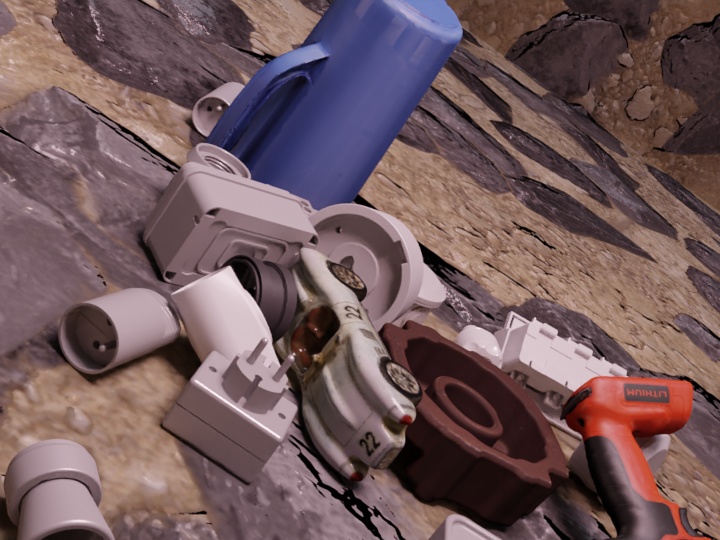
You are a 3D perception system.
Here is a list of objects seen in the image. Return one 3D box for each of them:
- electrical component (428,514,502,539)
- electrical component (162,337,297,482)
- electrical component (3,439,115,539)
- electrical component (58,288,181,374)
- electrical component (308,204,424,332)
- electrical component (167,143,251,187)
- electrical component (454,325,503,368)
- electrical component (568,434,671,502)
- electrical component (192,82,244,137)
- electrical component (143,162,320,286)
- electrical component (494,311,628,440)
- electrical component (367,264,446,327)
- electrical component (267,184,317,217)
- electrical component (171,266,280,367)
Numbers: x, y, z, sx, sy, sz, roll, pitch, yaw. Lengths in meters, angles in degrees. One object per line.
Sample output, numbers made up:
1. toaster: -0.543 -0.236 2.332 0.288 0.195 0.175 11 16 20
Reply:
1. electrical component: 0.054 0.194 0.612 0.054 0.059 0.095 33 21 -7
2. electrical component: -0.069 0.075 0.654 0.066 0.076 0.047 35 20 -3
3. electrical component: -0.143 0.114 0.507 0.045 0.045 0.055 19 26 -36
4. electrical component: -0.145 0.034 0.671 0.043 0.043 0.081 40 21 12
5. electrical component: 0.000 0.000 0.879 0.108 0.108 0.060 41 16 14
6. electrical component: -0.127 -0.067 0.891 0.058 0.057 0.078 28 23 -20
7. electrical component: 0.103 0.071 0.965 0.043 0.043 0.062 30 20 -15
8. electrical component: 0.221 0.158 0.912 0.051 0.080 0.080 42 22 29
9. electrical component: -0.123 -0.152 1.090 0.079 0.044 0.077 34 22 -3
10. electrical component: -0.099 -0.028 0.823 0.113 0.078 0.057 15 32 -43
11. electrical component: 0.183 0.097 0.987 0.121 0.063 0.078 29 63 -16
12. electrical component: 0.032 0.017 0.961 0.080 0.051 0.080 30 22 -14
13. electrical component: -0.071 -0.034 0.907 0.066 0.055 0.048 21 26 -34
14. electrical component: -0.092 0.041 0.718 0.077 0.044 0.079 64 -18 -6
